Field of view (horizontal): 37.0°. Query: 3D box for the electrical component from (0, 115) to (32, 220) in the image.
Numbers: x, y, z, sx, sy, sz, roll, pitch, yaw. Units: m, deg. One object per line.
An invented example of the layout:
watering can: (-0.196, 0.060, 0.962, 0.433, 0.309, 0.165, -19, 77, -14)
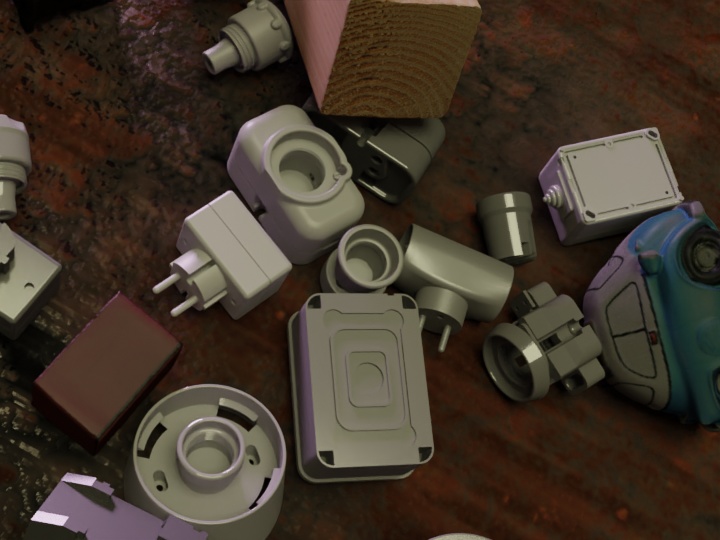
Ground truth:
electrical component: (-0.229, -0.063, 0.678, 0.043, 0.043, 0.062, -6, 73, -19)

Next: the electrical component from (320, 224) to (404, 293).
electrical component: (0.000, 0.000, 0.718, 0.045, 0.055, 0.045, 6, 68, -15)

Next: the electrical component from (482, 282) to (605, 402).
electrical component: (0.122, 0.055, 0.735, 0.057, 0.058, 0.078, -26, 79, -27)

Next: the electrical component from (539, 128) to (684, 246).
electrical component: (0.177, -0.058, 0.798, 0.096, 0.061, 0.061, -13, 74, -13)

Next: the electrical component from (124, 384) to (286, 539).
electrical component: (-0.092, 0.122, 0.651, 0.099, 0.064, 0.099, 7, 55, -9)

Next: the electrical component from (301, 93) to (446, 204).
electrical component: (0.009, -0.100, 0.761, 0.095, 0.053, 0.059, 33, 63, -3)

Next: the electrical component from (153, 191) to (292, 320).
electrical component: (-0.096, 0.001, 0.692, 0.077, 0.047, 0.065, -36, 83, -26)

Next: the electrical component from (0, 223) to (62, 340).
electrical component: (-0.225, -0.009, 0.640, 0.083, 0.075, 0.047, 35, 63, -2)

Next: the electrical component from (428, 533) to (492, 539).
electrical component: (0.053, 0.217, 0.647, 0.108, 0.060, 0.108, 6, 68, -15)

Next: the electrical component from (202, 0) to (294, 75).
electrical component: (-0.082, -0.160, 0.763, 0.062, 0.048, 0.048, -33, 82, -19)

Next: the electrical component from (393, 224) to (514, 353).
electrical component: (0.057, 0.018, 0.736, 0.077, 0.043, 0.079, 23, 65, -8)

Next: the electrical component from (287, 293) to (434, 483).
electrical component: (-0.002, 0.076, 0.687, 0.078, 0.057, 0.113, 1, 69, -17)

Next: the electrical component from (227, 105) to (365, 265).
electrical component: (-0.043, -0.059, 0.726, 0.054, 0.059, 0.095, -30, 81, -25)

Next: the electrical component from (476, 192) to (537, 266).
electrical component: (0.106, -0.029, 0.772, 0.040, 0.040, 0.046, -4, 76, -19)
